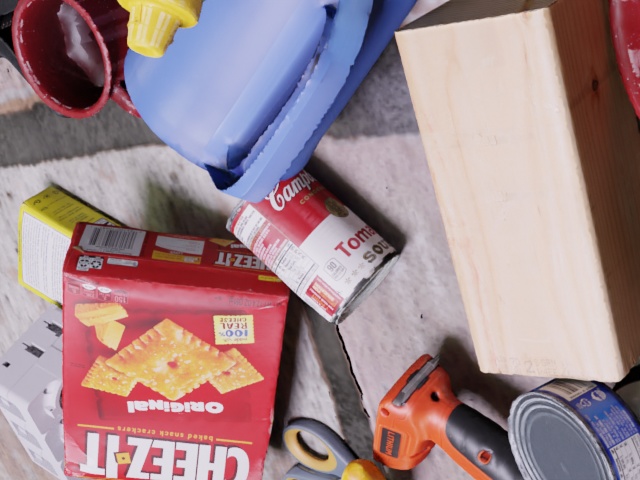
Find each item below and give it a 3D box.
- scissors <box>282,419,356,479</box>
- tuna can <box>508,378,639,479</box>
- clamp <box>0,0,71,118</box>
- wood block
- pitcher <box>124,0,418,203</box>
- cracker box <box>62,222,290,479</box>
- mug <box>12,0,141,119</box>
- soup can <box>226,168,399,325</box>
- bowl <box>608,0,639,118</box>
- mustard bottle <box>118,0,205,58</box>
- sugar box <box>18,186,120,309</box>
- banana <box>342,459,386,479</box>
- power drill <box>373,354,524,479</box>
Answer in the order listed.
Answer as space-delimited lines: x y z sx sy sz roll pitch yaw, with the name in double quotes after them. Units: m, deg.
0.044 0.186 0.841 0.202 0.016 0.096 -7 111 40 "scissors"
0.147 0.119 0.600 0.086 0.033 0.086 44 146 40 "tuna can"
-0.248 -0.165 0.846 0.172 0.039 0.120 20 120 34 "clamp"
0.124 -0.034 0.595 0.090 0.090 0.206 -1 114 38 "wood block"
-0.004 -0.145 0.598 0.149 0.144 0.243 49 131 10 "pitcher"
-0.114 0.098 0.826 0.164 0.072 0.214 7 125 -3 "cracker box"
-0.147 -0.135 0.754 0.117 0.081 0.093 45 134 8 "mug"
-0.005 0.001 0.733 0.102 0.068 0.069 42 134 10 "soup can"
0.197 -0.108 0.487 0.162 0.055 0.162 169 90 -76 "bowl"
-0.060 -0.182 0.525 0.096 0.058 0.191 4 76 55 "mustard bottle"
-0.178 0.034 0.906 0.176 0.048 0.093 27 129 19 "sugar box"
0.049 0.229 0.809 0.037 0.069 0.198 -17 116 -2 "banana"
0.125 0.172 0.728 0.188 0.057 0.184 32 148 22 "power drill"
